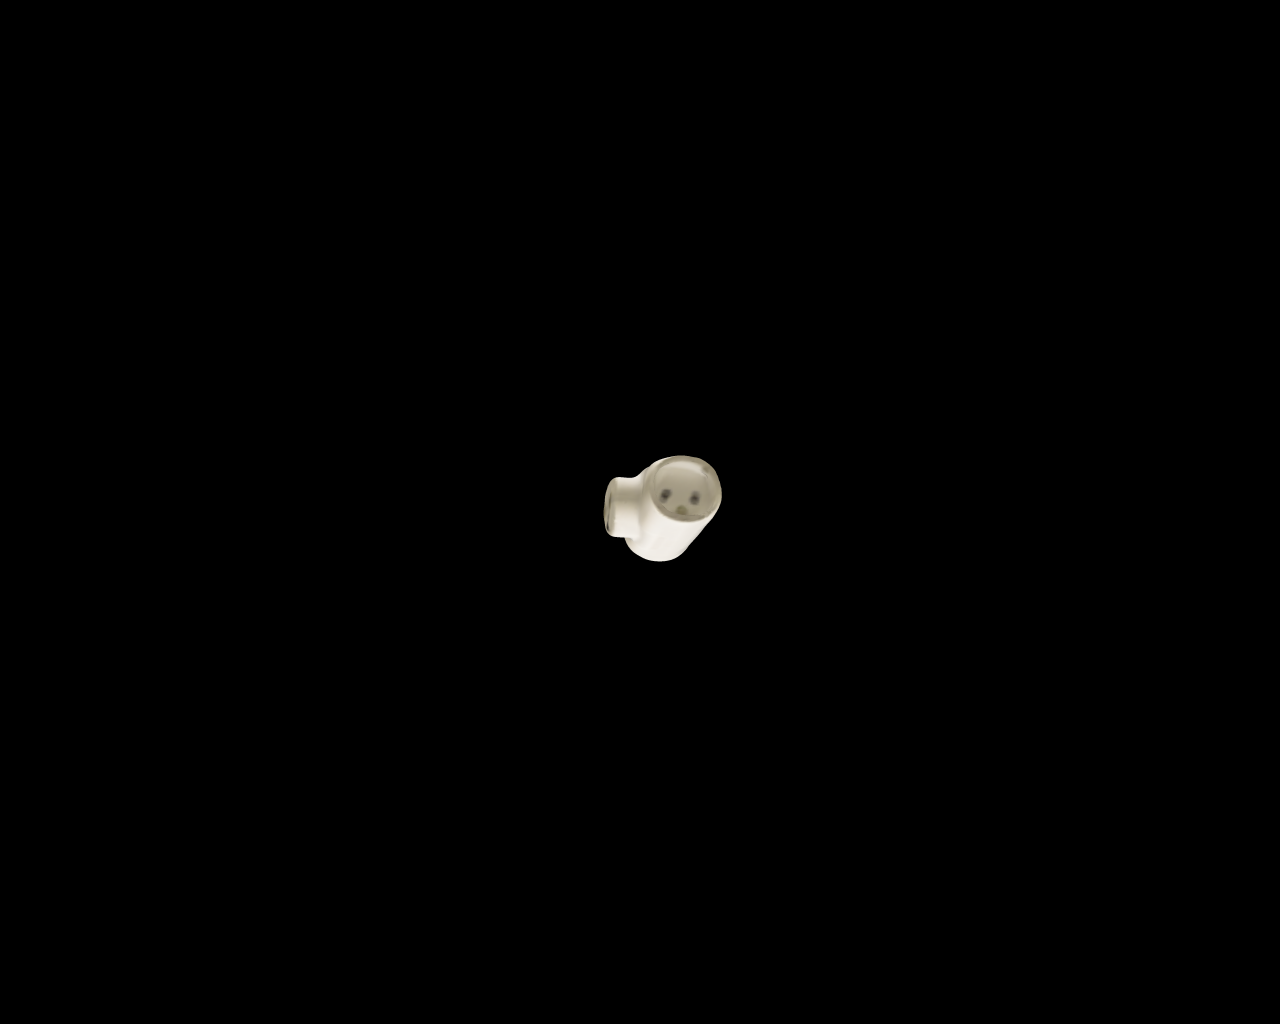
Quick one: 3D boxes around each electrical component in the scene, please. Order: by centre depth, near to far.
[{"bbox_3d":[0.001,-0.003,0.650,0.079,0.043,0.077,4,-20,-11],"label":"electrical component"}]
